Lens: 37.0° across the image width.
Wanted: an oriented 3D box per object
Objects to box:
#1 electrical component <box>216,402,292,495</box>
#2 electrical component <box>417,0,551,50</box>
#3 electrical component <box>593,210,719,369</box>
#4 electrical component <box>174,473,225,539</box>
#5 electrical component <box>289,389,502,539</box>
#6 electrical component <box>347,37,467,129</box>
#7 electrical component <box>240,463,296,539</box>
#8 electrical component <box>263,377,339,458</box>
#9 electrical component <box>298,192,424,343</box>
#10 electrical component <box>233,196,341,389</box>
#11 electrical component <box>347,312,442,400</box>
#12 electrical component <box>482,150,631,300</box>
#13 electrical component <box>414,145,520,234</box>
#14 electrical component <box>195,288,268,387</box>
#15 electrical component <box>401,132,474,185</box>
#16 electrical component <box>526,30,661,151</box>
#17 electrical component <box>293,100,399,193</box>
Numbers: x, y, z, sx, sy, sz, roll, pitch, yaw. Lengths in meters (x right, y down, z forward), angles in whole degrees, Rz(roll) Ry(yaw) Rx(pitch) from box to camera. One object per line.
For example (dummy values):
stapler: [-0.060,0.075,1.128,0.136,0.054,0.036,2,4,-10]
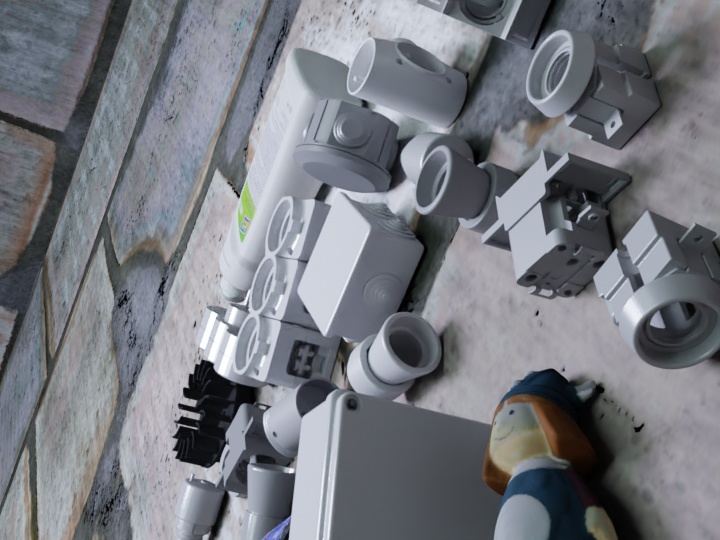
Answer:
electrical component: [-0.088,0.150,0.908,0.081,0.042,0.063,-60,25,27]
electrical component: [0.083,-0.182,0.716,0.064,0.081,0.042,-71,4,-76]
electrical component: [0.138,0.011,0.485,0.066,0.048,0.055,-58,20,32]
electrical component: [-0.154,0.230,1.003,0.040,0.040,0.078,17,89,67]
electrical component: [0.021,0.132,0.585,0.056,0.109,0.108,138,142,-55]
electrical component: [0.032,-0.147,0.796,0.044,0.077,0.079,-60,26,29]
electrical component: [-0.072,0.188,0.847,0.044,0.044,0.065,0,79,66]
electrical component: [-0.048,0.117,0.836,0.081,0.043,0.043,-41,38,51]
electrical component: [0.000,0.000,0.802,0.099,0.048,0.099,-67,23,14]
electrical component: [-0.053,0.020,0.891,0.089,0.062,0.150,5,79,67]
electrical component: [0.022,0.059,0.716,0.055,0.045,0.045,-45,35,49]
electrical component: [0.107,-0.023,0.583,0.081,0.042,0.063,-48,35,46]
electrical component: [0.068,-0.048,0.672,0.045,0.055,0.045,-47,34,46]
electrical component: [-0.112,0.054,1.015,0.138,0.052,0.073,32,104,67]
electrical component: [0.049,-0.077,0.755,0.078,0.040,0.040,26,98,67]
electrical component: [0.124,-0.100,0.580,0.048,0.055,0.066,-51,31,42]
electrical component: [-0.009,-0.096,0.853,0.080,0.080,0.051,-7,62,65]
